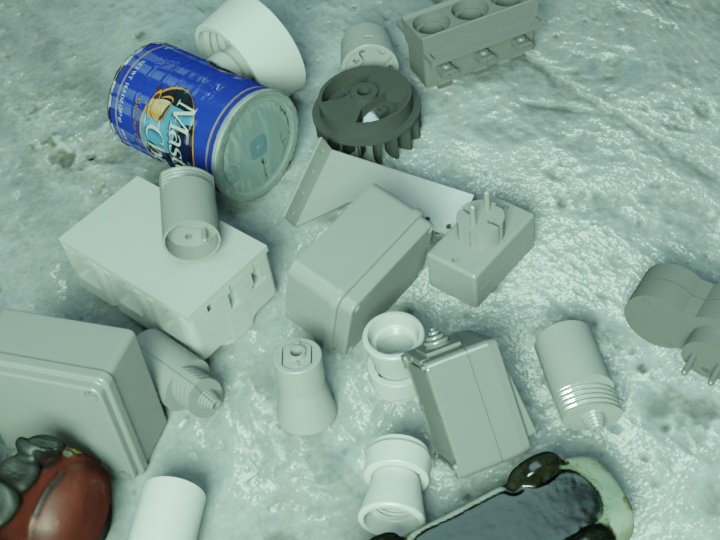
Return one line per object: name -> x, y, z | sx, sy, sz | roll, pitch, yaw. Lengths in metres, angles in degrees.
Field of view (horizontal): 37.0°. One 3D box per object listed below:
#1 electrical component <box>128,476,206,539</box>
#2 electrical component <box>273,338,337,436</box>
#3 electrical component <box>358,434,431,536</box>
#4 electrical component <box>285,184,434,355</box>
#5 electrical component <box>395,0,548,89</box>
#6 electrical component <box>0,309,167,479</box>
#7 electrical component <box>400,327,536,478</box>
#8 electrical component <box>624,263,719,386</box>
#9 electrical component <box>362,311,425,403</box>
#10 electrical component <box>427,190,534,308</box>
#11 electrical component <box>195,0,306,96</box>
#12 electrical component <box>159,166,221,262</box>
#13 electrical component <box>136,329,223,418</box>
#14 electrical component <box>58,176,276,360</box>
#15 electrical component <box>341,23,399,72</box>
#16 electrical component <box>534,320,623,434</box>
electrical component -> -0.131, 0.181, 0.704 | 0.043, 0.043, 0.081 | 1, 48, 9
electrical component -> -0.041, 0.081, 0.767 | 0.044, 0.065, 0.044 | -3, 41, 3
electrical component -> 0.024, 0.143, 0.715 | 0.045, 0.045, 0.055 | 1, 47, 9
electrical component -> 0.000, 0.000, 0.825 | 0.057, 0.078, 0.113 | 34, 59, 16
electrical component -> 0.107, -0.226, 1.033 | 0.121, 0.063, 0.078 | -22, 48, -12
electrical component -> -0.204, 0.088, 0.758 | 0.109, 0.108, 0.056 | 8, 46, 16
electrical component -> 0.072, 0.081, 0.723 | 0.061, 0.096, 0.062 | -20, 7, -10
electrical component -> 0.252, 0.052, 0.760 | 0.138, 0.052, 0.073 | 22, 54, 26
electrical component -> 0.027, 0.064, 0.781 | 0.045, 0.055, 0.045 | -4, 47, 5
electrical component -> 0.095, -0.029, 0.843 | 0.047, 0.075, 0.083 | 28, 57, 30
electrical component -> -0.110, -0.197, 1.013 | 0.060, 0.108, 0.108 | -41, 54, -20
electrical component -> -0.133, -0.050, 0.832 | 0.043, 0.043, 0.081 | -11, 47, -2
electrical component -> -0.134, 0.081, 0.798 | 0.081, 0.043, 0.043 | 29, 58, 30
electrical component -> -0.153, -0.001, 0.864 | 0.150, 0.061, 0.089 | 28, 57, 29
electrical component -> 0.008, -0.205, 1.036 | 0.055, 0.055, 0.047 | -8, 43, 1
electrical component -> 0.154, 0.080, 0.756 | 0.043, 0.043, 0.081 | -11, 47, -2
